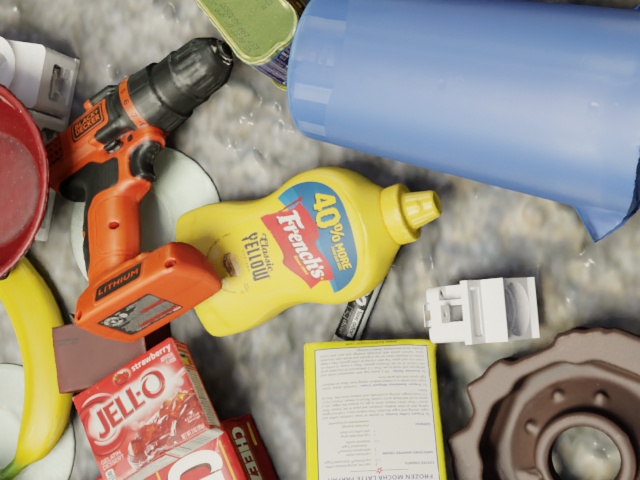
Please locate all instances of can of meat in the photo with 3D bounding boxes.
[{"bbox_3d":[-0.045,-0.164,0.774,0.057,0.083,0.102,-40,76,11],"label":"can of meat"}]

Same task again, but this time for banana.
[{"bbox_3d":[-0.229,0.086,0.832,0.069,0.037,0.198,-8,76,-2],"label":"banana"}]

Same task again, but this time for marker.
[{"bbox_3d":[0.036,0.030,0.772,0.020,0.020,0.121,24,94,17],"label":"marker"}]

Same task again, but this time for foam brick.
[{"bbox_3d":[-0.156,0.085,0.811,0.078,0.051,0.053,-10,83,16],"label":"foam brick"}]

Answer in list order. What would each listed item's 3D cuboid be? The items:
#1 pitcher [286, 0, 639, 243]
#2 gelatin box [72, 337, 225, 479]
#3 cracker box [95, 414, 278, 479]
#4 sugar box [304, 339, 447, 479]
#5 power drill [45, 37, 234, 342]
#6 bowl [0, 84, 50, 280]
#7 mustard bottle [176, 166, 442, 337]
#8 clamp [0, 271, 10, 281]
[{"bbox_3d":[0.108,-0.110,0.705,0.243,0.145,0.149,13,51,20],"label":"pitcher"},{"bbox_3d":[-0.122,0.122,0.747,0.089,0.030,0.073,-31,66,10],"label":"gelatin box"},{"bbox_3d":[-0.121,0.246,0.781,0.214,0.072,0.164,-27,80,13],"label":"cracker box"},{"bbox_3d":[0.037,0.152,0.704,0.093,0.048,0.176,-2,60,2],"label":"sugar box"},{"bbox_3d":[-0.122,-0.036,0.760,0.185,0.057,0.188,-32,54,27],"label":"power drill"},{"bbox_3d":[-0.257,-0.039,0.780,0.162,0.055,0.162,-1,87,16],"label":"bowl"},{"bbox_3d":[-0.005,0.001,0.751,0.192,0.058,0.096,-17,87,23],"label":"mustard bottle"},{"bbox_3d":[-0.348,0.031,0.842,0.210,0.164,0.036,26,138,50],"label":"clamp"}]
